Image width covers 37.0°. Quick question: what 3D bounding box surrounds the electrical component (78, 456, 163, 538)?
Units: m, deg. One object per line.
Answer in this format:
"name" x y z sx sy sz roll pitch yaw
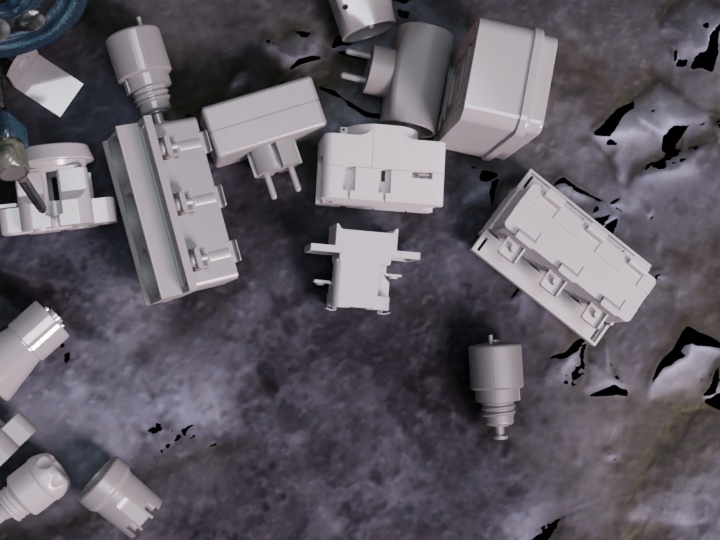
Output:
"electrical component" -0.168 0.161 0.757 0.046 0.040 0.040 43 80 -11

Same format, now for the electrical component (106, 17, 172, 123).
"electrical component" -0.156 -0.141 0.780 0.040 0.040 0.078 -18 89 -11

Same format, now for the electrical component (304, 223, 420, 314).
"electrical component" 0.000 0.000 0.797 0.081 0.042 0.063 5 88 -9

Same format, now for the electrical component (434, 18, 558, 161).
"electrical component" 0.097 -0.129 0.787 0.057 0.113 0.078 12 84 -6

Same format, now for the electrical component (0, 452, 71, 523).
"electrical component" -0.235 0.157 0.748 0.061 0.035 0.035 -38 93 -7

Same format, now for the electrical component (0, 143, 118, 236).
"electrical component" -0.214 -0.057 0.756 0.078 0.058 0.057 -8 90 -9

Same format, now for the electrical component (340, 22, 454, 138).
"electrical component" 0.025 -0.147 0.811 0.079 0.043 0.077 12 84 -9

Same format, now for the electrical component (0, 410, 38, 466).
"electrical component" -0.270 0.116 0.733 0.078 0.058 0.057 -45 98 -10

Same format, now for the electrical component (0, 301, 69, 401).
"electrical component" -0.237 0.054 0.752 0.065 0.044 0.044 -44 94 -15

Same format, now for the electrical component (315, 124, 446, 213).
"electrical component" 0.015 -0.075 0.800 0.089 0.050 0.055 4 85 -9

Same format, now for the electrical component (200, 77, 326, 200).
"electrical component" -0.066 -0.090 0.789 0.083 0.047 0.075 -19 89 -11

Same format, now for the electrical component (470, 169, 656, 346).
"electrical component" 0.157 -0.010 0.813 0.121 0.063 0.078 38 81 -5

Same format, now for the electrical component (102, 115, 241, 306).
"electrical component" -0.132 -0.043 0.762 0.063 0.079 0.121 -14 88 -26

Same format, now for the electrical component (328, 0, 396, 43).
"electrical component" 0.012 -0.221 0.814 0.079 0.043 0.077 -18 89 -10

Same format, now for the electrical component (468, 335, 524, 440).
"electrical component" 0.103 0.088 0.808 0.040 0.040 0.078 -2 86 -10
